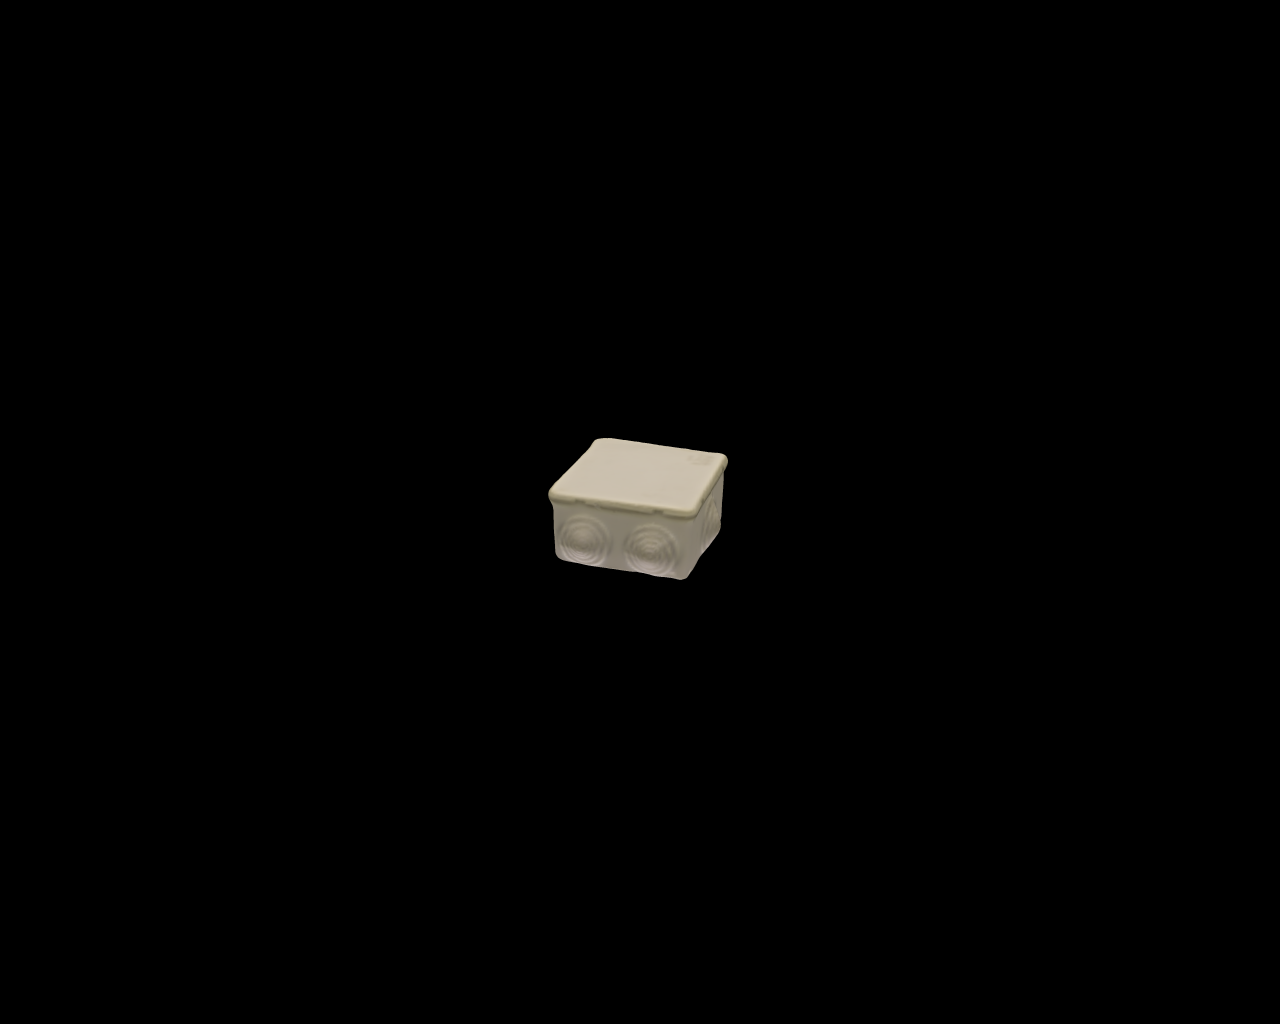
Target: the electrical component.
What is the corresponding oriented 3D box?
[{"bbox_3d":[0.001,-0.003,0.650,0.100,0.048,0.100,8,28,16],"label":"electrical component"}]
